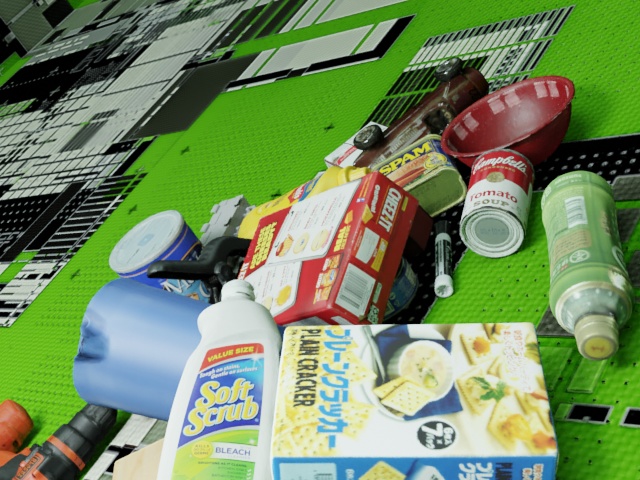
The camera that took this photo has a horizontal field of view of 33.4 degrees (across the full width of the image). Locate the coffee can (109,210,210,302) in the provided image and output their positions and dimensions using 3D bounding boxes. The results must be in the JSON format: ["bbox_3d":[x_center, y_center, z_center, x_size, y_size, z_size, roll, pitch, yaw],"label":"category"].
[{"bbox_3d":[-0.170,0.049,1.279,0.103,0.140,0.103,-26,29,15],"label":"coffee can"}]

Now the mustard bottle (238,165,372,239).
[{"bbox_3d":[-0.011,-0.043,1.304,0.192,0.058,0.096,-26,14,37],"label":"mustard bottle"}]

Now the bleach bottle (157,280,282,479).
[{"bbox_3d":[-0.085,0.141,0.902,0.102,0.068,0.251,1,50,0],"label":"bleach bottle"}]

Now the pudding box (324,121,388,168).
[{"bbox_3d":[0.068,-0.106,1.378,0.090,0.039,0.114,-39,30,-12],"label":"pudding box"}]

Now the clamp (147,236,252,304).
[{"bbox_3d":[-0.125,0.039,1.222,0.039,0.120,0.171,-20,24,35],"label":"clamp"}]

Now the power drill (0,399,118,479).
[{"bbox_3d":[-0.337,0.242,1.246,0.184,0.057,0.188,-48,30,-24],"label":"power drill"}]

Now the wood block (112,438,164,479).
[{"bbox_3d":[-0.130,0.276,0.933,0.090,0.090,0.206,-28,28,12],"label":"wood block"}]

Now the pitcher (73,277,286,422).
[{"bbox_3d":[-0.105,0.125,1.051,0.243,0.145,0.149,12,43,22],"label":"pitcher"}]

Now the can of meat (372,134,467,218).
[{"bbox_3d":[0.115,-0.065,1.243,0.102,0.057,0.084,-29,30,10],"label":"can of meat"}]

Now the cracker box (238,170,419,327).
[{"bbox_3d":[-0.005,0.035,1.124,0.214,0.072,0.164,-21,43,51],"label":"cracker box"}]

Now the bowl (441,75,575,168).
[{"bbox_3d":[0.220,-0.121,1.206,0.162,0.055,0.162,-25,24,12],"label":"bowl"}]

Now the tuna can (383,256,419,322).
[{"bbox_3d":[0.061,0.050,1.142,0.086,0.033,0.086,-26,29,15],"label":"tuna can"}]

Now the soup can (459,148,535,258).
[{"bbox_3d":[0.185,-0.039,1.111,0.069,0.068,0.102,-17,33,30],"label":"soup can"}]

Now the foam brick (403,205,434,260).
[{"bbox_3d":[0.077,-0.008,1.181,0.078,0.053,0.051,-26,29,41],"label":"foam brick"}]

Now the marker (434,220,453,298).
[{"bbox_3d":[0.131,0.017,1.134,0.020,0.020,0.121,-23,30,20],"label":"marker"}]
